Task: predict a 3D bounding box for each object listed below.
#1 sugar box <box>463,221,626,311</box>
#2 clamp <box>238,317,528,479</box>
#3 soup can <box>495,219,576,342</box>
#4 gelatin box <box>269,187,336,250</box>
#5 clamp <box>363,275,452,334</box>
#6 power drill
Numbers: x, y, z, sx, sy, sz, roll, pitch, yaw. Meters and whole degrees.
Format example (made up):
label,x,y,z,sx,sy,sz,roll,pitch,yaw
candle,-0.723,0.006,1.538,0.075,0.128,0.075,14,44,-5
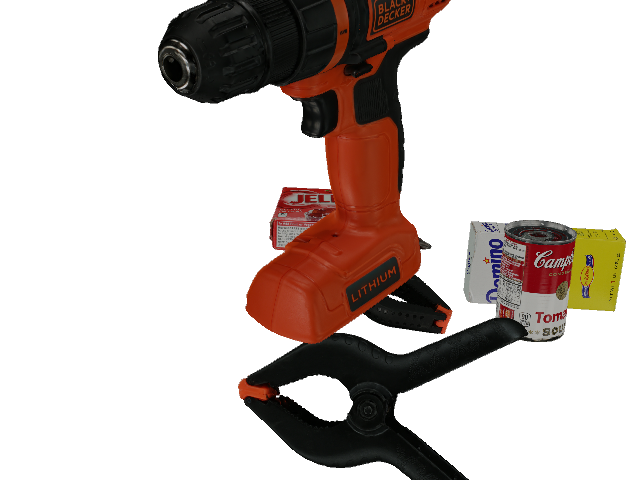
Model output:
label,x,y,z,sx,sy,sz,roll,pitch,yaw
sugar box,0.262,0.031,1.257,0.176,0.093,0.048,2,20,-2
clamp,0.037,0.107,0.624,0.172,0.120,0.039,-3,-8,18
soup can,0.206,0.038,1.025,0.068,0.102,0.068,2,18,-1
gelatin box,0.008,-0.017,0.847,0.089,0.030,0.073,4,23,5
clamp,0.046,0.053,1.213,0.210,0.036,0.164,29,36,21
power drill,-0.001,-0.046,0.518,0.057,0.188,0.184,26,39,33
